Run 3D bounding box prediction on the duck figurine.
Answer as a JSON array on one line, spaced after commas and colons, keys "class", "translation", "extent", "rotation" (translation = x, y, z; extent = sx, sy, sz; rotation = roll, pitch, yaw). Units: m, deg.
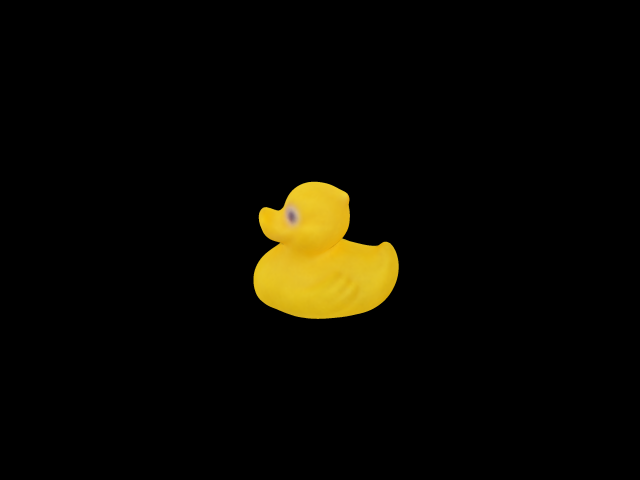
[{"class": "duck figurine", "translation": [0.004, 0.001, 0.400], "extent": [0.104, 0.086, 0.077], "rotation": [3, 32, 5]}]
